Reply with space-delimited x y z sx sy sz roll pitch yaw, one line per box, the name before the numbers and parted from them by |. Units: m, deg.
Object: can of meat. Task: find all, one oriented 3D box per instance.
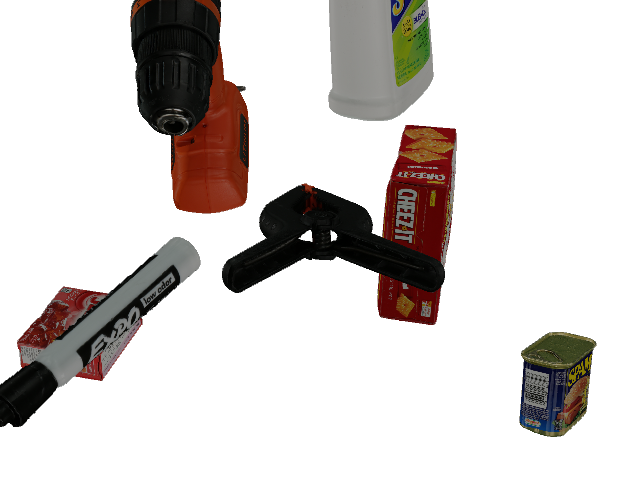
can of meat | 0.255 0.155 1.152 0.058 0.084 0.101 11 17 32

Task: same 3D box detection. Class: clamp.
clamp | 0.010 -0.002 0.864 0.164 0.036 0.210 3 19 -1

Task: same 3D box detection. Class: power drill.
power drill | -0.081 -0.100 0.685 0.057 0.184 0.188 -2 -34 0

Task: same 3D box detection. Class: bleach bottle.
bleach bottle | 0.041 -0.227 0.827 0.068 0.251 0.102 13 37 28

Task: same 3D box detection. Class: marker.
marker | -0.097 0.039 0.467 0.020 0.020 0.121 0 33 43

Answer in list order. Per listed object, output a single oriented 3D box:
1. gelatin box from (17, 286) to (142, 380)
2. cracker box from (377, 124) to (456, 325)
gelatin box | -0.199 0.076 0.894 0.073 0.030 0.089 8 32 12
cracker box | 0.112 -0.025 1.223 0.072 0.164 0.213 6 23 8
